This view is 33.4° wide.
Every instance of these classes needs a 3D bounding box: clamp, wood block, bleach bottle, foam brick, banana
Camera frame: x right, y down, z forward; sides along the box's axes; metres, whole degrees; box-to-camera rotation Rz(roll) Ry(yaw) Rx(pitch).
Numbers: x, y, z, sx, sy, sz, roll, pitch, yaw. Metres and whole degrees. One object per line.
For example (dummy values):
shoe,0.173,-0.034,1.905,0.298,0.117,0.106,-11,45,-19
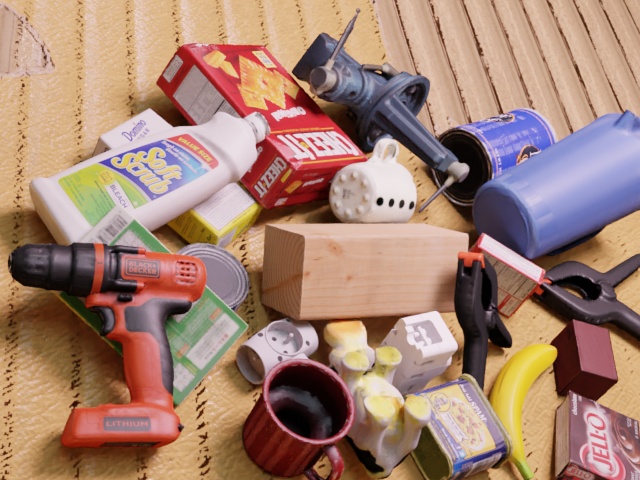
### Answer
clamp,0.180,0.083,1.178,0.039,0.171,0.120,5,26,23
wood block,0.050,0.031,1.159,0.205,0.090,0.091,-1,10,-29
bleach bottle,-0.167,-0.072,1.112,0.250,0.068,0.102,-31,74,-20
foam brick,0.309,0.142,1.250,0.051,0.053,0.078,17,46,-15
clamp,0.359,0.065,1.357,0.209,0.036,0.164,15,46,-16
banana,0.221,0.175,1.190,0.069,0.037,0.197,45,43,-19

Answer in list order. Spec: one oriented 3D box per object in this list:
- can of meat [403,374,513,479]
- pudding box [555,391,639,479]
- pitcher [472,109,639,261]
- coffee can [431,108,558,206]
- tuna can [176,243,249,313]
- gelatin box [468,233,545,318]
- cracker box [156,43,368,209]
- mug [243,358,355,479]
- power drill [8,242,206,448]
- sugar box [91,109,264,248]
can of meat,0.136,0.198,1.104,0.083,0.058,0.102,-11,57,-33
pudding box,0.305,0.230,1.170,0.090,0.039,0.113,25,34,-5
pitcher,0.308,-0.052,1.336,0.242,0.145,0.149,-25,95,-30
coffee can,0.229,-0.110,1.395,0.140,0.103,0.103,-19,63,-39
tuna can,-0.120,0.047,1.116,0.086,0.034,0.086,15,46,-16
gelatin box,0.211,0.043,1.270,0.089,0.073,0.030,30,44,-1
cracker box,-0.064,-0.140,1.258,0.214,0.072,0.163,48,29,18
mug,-0.018,0.183,1.016,0.093,0.082,0.117,-19,62,-39
power drill,-0.194,0.093,0.974,0.184,0.057,0.187,5,72,-20
sugar box,-0.158,-0.065,1.186,0.176,0.048,0.093,38,40,10
